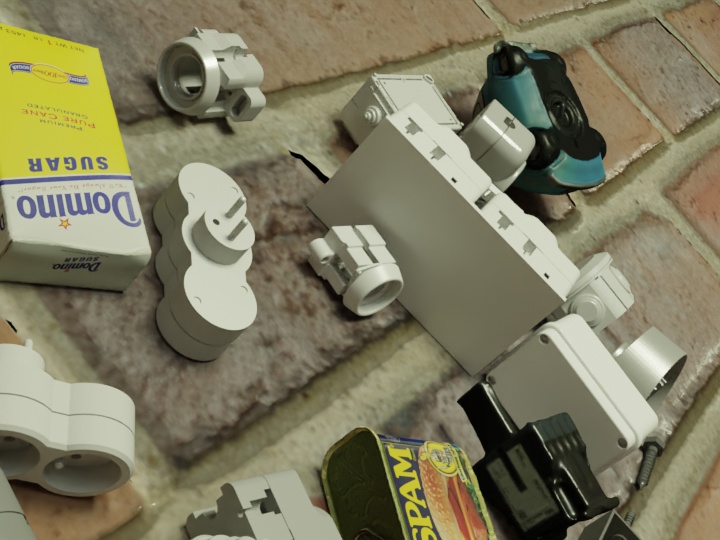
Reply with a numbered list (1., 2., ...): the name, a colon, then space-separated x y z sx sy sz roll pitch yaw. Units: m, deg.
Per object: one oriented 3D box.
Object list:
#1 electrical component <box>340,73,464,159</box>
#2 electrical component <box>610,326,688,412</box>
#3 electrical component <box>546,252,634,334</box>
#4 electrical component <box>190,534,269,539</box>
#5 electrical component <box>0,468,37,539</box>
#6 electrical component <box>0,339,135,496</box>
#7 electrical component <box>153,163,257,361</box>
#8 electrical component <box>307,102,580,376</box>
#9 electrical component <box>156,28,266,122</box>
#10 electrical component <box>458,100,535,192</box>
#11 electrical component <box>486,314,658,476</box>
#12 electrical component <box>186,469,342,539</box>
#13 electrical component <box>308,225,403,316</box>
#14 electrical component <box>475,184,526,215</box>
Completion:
1. electrical component: 0.030 -0.127 0.933 0.096 0.061 0.061 -10 63 -49
2. electrical component: 0.224 0.096 0.878 0.064 0.099 0.099 48 35 14
3. electrical component: 0.195 0.025 0.931 0.051 0.080 0.080 52 36 1
4. electrical component: -0.075 0.154 0.545 0.040 0.078 0.040 38 36 -35
5. electrical component: -0.180 0.121 0.491 0.055 0.055 0.047 -4 55 -47
6. electrical component: -0.180 0.062 0.547 0.138 0.052 0.073 20 43 -30
7. electrical component: -0.093 -0.017 0.693 0.052 0.074 0.138 19 43 -32
8. electrical component: 0.066 -0.026 0.831 0.186 0.105 0.060 46 36 1
9. electrical component: -0.116 -0.147 0.813 0.057 0.058 0.078 -17 67 -54
10. electrical component: 0.105 -0.094 0.945 0.059 0.095 0.053 42 36 -4
11. electrical component: 0.161 0.100 0.825 0.113 0.078 0.057 54 34 13
12. electrical component: -0.045 0.160 0.585 0.056 0.050 0.089 -2 56 -48
13. electrical component: 0.000 0.000 0.793 0.066 0.048 0.055 -5 51 -47
14. electrical component: 0.096 -0.034 0.902 0.042 0.081 0.063 41 58 -5
